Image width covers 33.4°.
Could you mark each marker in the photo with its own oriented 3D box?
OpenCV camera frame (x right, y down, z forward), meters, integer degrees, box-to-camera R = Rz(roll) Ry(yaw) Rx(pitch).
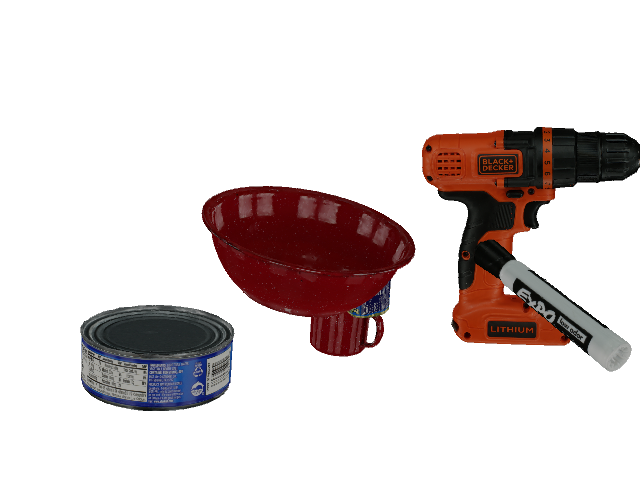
[{"bbox_3d":[0.130,0.034,0.619,0.020,0.020,0.121,0,30,-36],"label":"marker"}]

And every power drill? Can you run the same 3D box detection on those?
[{"bbox_3d":[0.182,-0.005,0.925,0.184,0.188,0.057,1,13,14],"label":"power drill"}]

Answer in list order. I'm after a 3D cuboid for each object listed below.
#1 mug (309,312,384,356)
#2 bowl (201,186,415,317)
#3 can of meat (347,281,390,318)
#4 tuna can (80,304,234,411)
[{"bbox_3d":[0.038,0.115,1.505,0.117,0.081,0.093,16,22,29],"label":"mug"},{"bbox_3d":[-0.013,0.013,0.803,0.162,0.055,0.162,10,21,-4],"label":"bowl"},{"bbox_3d":[0.043,0.028,1.224,0.057,0.084,0.102,-13,38,-18],"label":"can of meat"},{"bbox_3d":[-0.092,0.065,0.604,0.086,0.034,0.086,4,14,-1],"label":"tuna can"}]
